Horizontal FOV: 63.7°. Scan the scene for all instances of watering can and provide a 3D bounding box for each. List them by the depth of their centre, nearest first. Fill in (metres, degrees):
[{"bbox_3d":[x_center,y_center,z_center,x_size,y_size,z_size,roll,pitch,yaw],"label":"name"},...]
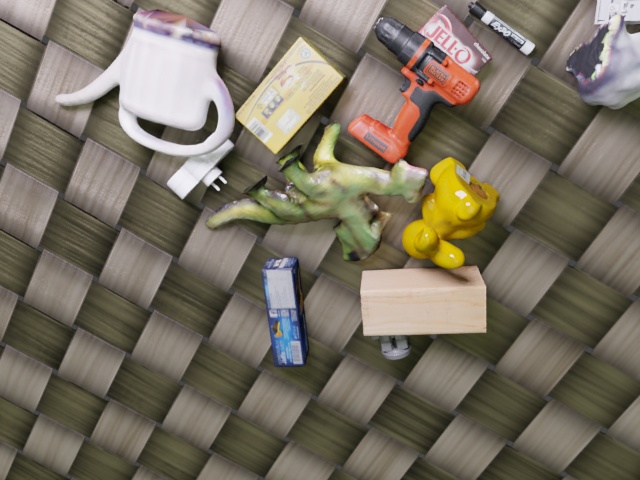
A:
[{"bbox_3d":[-0.291,-0.269,0.856,0.349,0.105,0.221,20,106,13],"label":"watering can"}]

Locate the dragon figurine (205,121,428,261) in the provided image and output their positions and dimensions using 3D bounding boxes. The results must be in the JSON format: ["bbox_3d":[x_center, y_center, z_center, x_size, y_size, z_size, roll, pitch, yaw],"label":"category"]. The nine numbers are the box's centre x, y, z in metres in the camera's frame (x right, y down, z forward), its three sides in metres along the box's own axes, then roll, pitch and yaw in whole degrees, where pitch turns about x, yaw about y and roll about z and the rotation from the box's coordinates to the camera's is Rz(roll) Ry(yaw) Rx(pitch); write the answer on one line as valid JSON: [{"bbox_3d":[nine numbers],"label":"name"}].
[{"bbox_3d":[0.003,-0.044,0.882,0.405,0.125,0.240,-30,111,36],"label":"dragon figurine"}]

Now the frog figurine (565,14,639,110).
[{"bbox_3d":[0.468,-0.249,0.757,0.159,0.126,0.134,13,142,-6],"label":"frog figurine"}]
